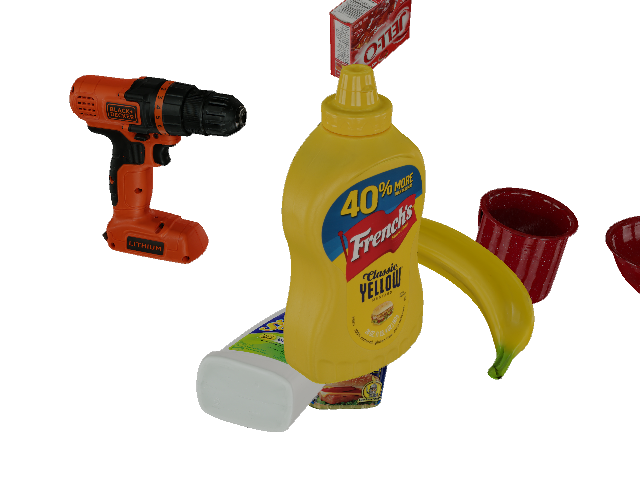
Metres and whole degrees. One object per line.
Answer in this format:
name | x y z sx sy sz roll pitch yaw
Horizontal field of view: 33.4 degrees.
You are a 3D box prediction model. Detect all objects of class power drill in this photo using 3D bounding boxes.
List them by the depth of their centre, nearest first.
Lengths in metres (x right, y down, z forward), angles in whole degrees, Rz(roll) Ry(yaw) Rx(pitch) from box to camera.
power drill | -0.156 -0.072 1.069 0.185 0.188 0.057 11 30 20

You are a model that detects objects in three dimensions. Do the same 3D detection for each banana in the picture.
banana | 0.106 0.026 0.825 0.069 0.037 0.198 -15 40 -25

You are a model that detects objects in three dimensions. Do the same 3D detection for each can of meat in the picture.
can of meat | 0.031 0.157 1.304 0.102 0.084 0.057 2 24 -15

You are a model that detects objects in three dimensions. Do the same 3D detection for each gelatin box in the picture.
gelatin box | 0.047 -0.193 0.962 0.030 0.073 0.089 34 59 24

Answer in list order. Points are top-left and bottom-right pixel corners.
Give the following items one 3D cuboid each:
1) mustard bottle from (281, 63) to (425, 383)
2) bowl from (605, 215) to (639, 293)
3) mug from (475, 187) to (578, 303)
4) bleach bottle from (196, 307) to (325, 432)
mustard bottle | 0.021 -0.012 0.643 0.096 0.192 0.058 -20 34 -32
bowl | 0.388 0.028 1.157 0.162 0.055 0.162 0 26 0
mug | 0.184 0.001 1.025 0.093 0.081 0.117 -6 35 -25
bleach bottle | -0.025 0.105 1.084 0.103 0.068 0.250 13 22 17
